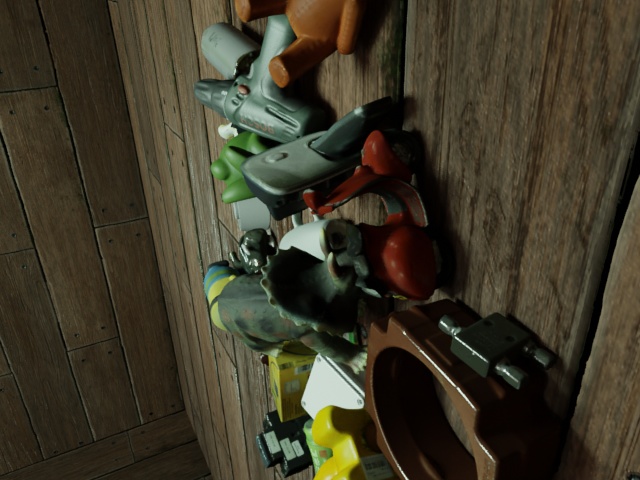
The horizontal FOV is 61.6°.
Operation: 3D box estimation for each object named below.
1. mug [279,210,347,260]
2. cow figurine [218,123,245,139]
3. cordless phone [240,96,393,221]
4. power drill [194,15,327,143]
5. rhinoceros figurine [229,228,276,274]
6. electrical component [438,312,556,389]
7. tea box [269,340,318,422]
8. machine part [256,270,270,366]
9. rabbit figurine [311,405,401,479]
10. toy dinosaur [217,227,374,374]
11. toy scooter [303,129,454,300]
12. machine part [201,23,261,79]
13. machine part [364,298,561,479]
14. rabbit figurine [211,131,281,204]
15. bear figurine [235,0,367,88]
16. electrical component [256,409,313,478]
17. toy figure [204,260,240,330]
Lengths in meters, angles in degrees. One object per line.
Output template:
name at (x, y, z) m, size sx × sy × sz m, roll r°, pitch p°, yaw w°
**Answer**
mug at (-0.002, -0.002, 0.762) m, size 0.107 × 0.081 × 0.109 m, roll -25°, pitch 74°, yaw 55°
cow figurine at (-0.129, -0.200, 0.933) m, size 0.098 × 0.068 × 0.167 m, roll -31°, pitch 78°, yaw 60°
cordless phone at (-0.001, -0.098, 0.606) m, size 0.088 × 0.146 × 0.184 m, roll 65°, pitch 157°, yaw 2°
power drill at (-0.084, -0.240, 0.722) m, size 0.232 × 0.086 × 0.207 m, roll 34°, pitch 126°, yaw 23°
rhinoceros figurine at (-0.132, 0.056, 1.083) m, size 0.112 × 0.073 × 0.190 m, roll 52°, pitch 147°, yaw 46°
electrical component at (0.153, 0.090, 0.474) m, size 0.094 × 0.063 × 0.021 m, roll 36°, pitch 138°, yaw 43°
tea box at (-0.032, 0.225, 0.902) m, size 0.169 × 0.098 × 0.068 m, roll 94°, pitch 158°, yaw -45°
machine part at (-0.084, 0.138, 0.974) m, size 0.179 × 0.056 × 0.179 m, roll 176°, pitch 88°, yaw -87°
rabbit figurine at (0.051, 0.287, 0.699) m, size 0.122 × 0.162 × 0.173 m, roll 57°, pitch 137°, yaw 33°
toy dinosaur at (-0.061, 0.088, 0.720) m, size 0.405 × 0.192 × 0.131 m, roll -14°, pitch 49°, yaw 42°
toy scooter at (0.055, -0.016, 0.544) m, size 0.075 × 0.135 × 0.183 m, roll -8°, pitch 97°, yaw 65°
machine part at (-0.133, -0.296, 0.874) m, size 0.243 × 0.079 × 0.079 m, roll 51°, pitch 147°, yaw 44°
machine part at (0.132, 0.178, 0.547) m, size 0.201 × 0.087 × 0.201 m, roll 45°, pitch 141°, yaw 49°
rabbit figurine at (-0.072, -0.109, 0.789) m, size 0.170 × 0.159 × 0.121 m, roll 21°, pitch 114°, yaw 44°
bear figurine at (0.008, -0.247, 0.531) m, size 0.120 × 0.132 × 0.196 m, roll 62°, pitch 164°, yaw -10°
electrical component at (-0.049, 0.368, 1.002) m, size 0.058 × 0.134 × 0.115 m, roll 106°, pitch 144°, yaw -50°
toy figure at (-0.179, 0.107, 1.030) m, size 0.180 × 0.089 × 0.082 m, roll 44°, pitch 160°, yaw 50°
